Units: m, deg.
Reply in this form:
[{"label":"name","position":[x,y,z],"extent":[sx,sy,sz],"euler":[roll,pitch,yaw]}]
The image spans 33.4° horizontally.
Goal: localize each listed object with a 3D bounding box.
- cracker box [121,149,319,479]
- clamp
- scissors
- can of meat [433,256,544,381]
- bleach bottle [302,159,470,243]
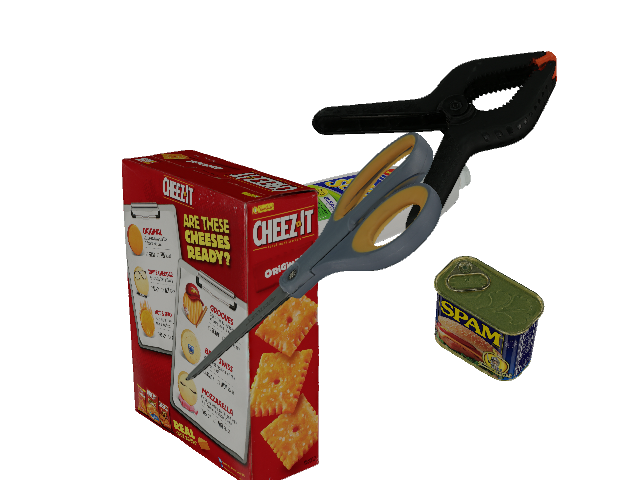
[{"label":"cracker box","position":[-0.074,0.052,0.794],"extent":[0.071,0.214,0.164],"euler":[-14,23,-38]},{"label":"clamp","position":[0.116,-0.093,0.899],"extent":[0.210,0.165,0.036],"euler":[-25,-37,-6]},{"label":"scissors","position":[-0.002,0.024,0.600],"extent":[0.016,0.202,0.096],"euler":[38,5,-28]},{"label":"can of meat","position":[0.157,0.077,1.016],"extent":[0.102,0.084,0.057],"euler":[32,57,28]},{"label":"bleach bottle","position":[0.053,-0.042,1.189],"extent":[0.250,0.068,0.103],"euler":[-20,43,-24]}]
